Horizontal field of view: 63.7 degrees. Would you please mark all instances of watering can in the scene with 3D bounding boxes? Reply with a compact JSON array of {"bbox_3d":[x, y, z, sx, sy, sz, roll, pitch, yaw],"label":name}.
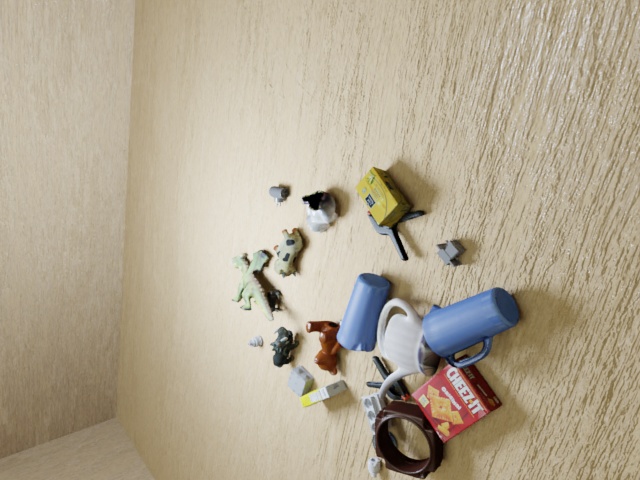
[{"bbox_3d":[0.266,0.355,1.581,0.225,0.104,0.345,12,104,46],"label":"watering can"}]

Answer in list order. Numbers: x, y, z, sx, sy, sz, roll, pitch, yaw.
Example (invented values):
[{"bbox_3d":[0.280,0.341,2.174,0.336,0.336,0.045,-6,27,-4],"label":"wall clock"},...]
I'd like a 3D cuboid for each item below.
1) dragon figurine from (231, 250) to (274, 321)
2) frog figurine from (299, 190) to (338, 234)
[{"bbox_3d":[-0.270,0.161,2.155,0.413,0.122,0.241,21,102,51],"label":"dragon figurine"},{"bbox_3d":[0.006,-0.092,1.836,0.138,0.125,0.156,17,145,37],"label":"frog figurine"}]
